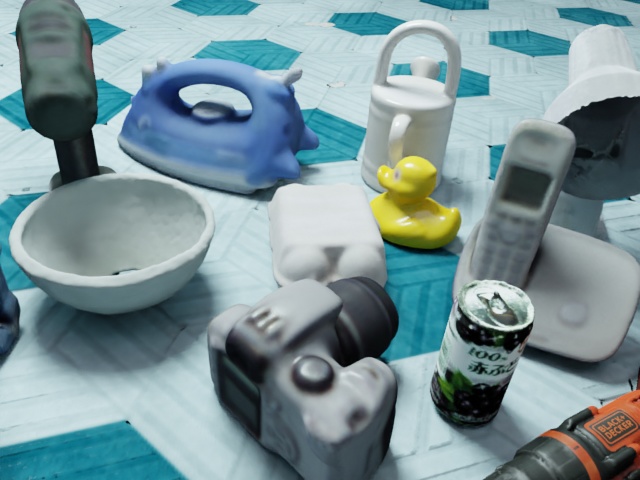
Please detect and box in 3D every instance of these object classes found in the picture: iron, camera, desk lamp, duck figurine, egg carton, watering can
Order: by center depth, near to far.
[{"bbox_3d":[0.007,0.081,0.414,0.142,0.101,0.137,33,45,33],"label":"camera"},{"bbox_3d":[0.005,0.002,0.546,0.107,0.069,0.150,-2,37,-9],"label":"egg carton"},{"bbox_3d":[0.268,-0.095,0.585,0.118,0.214,0.203,10,37,7],"label":"desk lamp"},{"bbox_3d":[0.102,-0.045,0.607,0.104,0.086,0.078,20,39,20],"label":"duck figurine"},{"bbox_3d":[0.106,-0.161,0.673,0.101,0.194,0.172,0,37,-6],"label":"watering can"},{"bbox_3d":[-0.133,-0.153,0.678,0.258,0.141,0.119,12,37,10],"label":"iron"}]

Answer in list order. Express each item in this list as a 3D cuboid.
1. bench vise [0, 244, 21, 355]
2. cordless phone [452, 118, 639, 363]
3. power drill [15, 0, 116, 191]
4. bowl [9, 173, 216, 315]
[{"bbox_3d":[-0.277,0.024,0.358,0.122,0.220,0.207,-11,39,-19],"label":"bench vise"},{"bbox_3d":[0.197,0.001,0.473,0.147,0.185,0.094,17,38,16],"label":"cordless phone"},{"bbox_3d":[-0.256,-0.133,0.582,0.076,0.208,0.229,-11,39,-19],"label":"power drill"},{"bbox_3d":[-0.176,0.012,0.508,0.167,0.075,0.167,3,36,-2],"label":"bowl"}]
